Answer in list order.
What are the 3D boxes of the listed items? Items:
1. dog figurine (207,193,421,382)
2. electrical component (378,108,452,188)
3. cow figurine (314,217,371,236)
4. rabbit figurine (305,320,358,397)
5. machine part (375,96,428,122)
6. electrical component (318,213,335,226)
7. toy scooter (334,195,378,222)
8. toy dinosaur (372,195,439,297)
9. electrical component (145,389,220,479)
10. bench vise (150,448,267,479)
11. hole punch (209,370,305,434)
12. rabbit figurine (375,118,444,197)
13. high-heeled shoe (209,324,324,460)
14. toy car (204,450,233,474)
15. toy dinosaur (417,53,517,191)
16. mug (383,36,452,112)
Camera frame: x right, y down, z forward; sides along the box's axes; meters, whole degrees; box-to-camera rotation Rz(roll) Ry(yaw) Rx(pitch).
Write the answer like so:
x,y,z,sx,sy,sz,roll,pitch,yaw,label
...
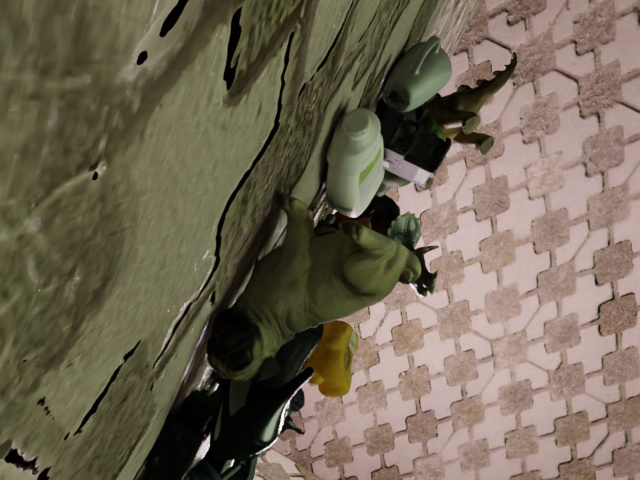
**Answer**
x,y,z,sx,sy,sz,roll,pitch,yaw,label
-0.008,0.069,0.541,0.190,0.172,0.121,-69,164,-2,dog figurine
0.119,-0.139,0.802,0.058,0.134,0.115,-62,176,-7,electrical component
0.012,0.013,0.764,0.195,0.127,0.085,-177,-108,-79,cow figurine
-0.035,0.182,0.894,0.162,0.173,0.122,51,49,-59,rabbit figurine
0.134,-0.224,0.901,0.039,0.084,0.139,-36,-177,39,machine part
-0.002,-0.003,0.960,0.094,0.021,0.063,-59,174,-31,electrical component
0.052,-0.020,1.107,0.184,0.075,0.135,-58,175,-15,toy scooter
0.131,-0.030,1.186,0.192,0.131,0.405,-53,-151,24,toy dinosaur
-0.145,0.217,0.618,0.074,0.048,0.119,-62,173,7,electrical component
-0.155,0.343,0.681,0.240,0.129,0.223,-24,128,-53,bench vise
-0.081,0.204,0.739,0.092,0.142,0.116,-56,-174,-35,hole punch
0.130,-0.153,0.965,0.159,0.121,0.170,-40,-157,33,rabbit figurine
-0.072,0.136,0.635,0.145,0.086,0.249,-42,-155,12,high-heeled shoe
-0.162,0.323,0.833,0.201,0.073,0.056,-62,174,4,toy car
0.265,-0.250,1.135,0.471,0.199,0.104,-33,134,-5,toy dinosaur
0.148,-0.250,0.822,0.107,0.081,0.109,-49,173,-30,mug
